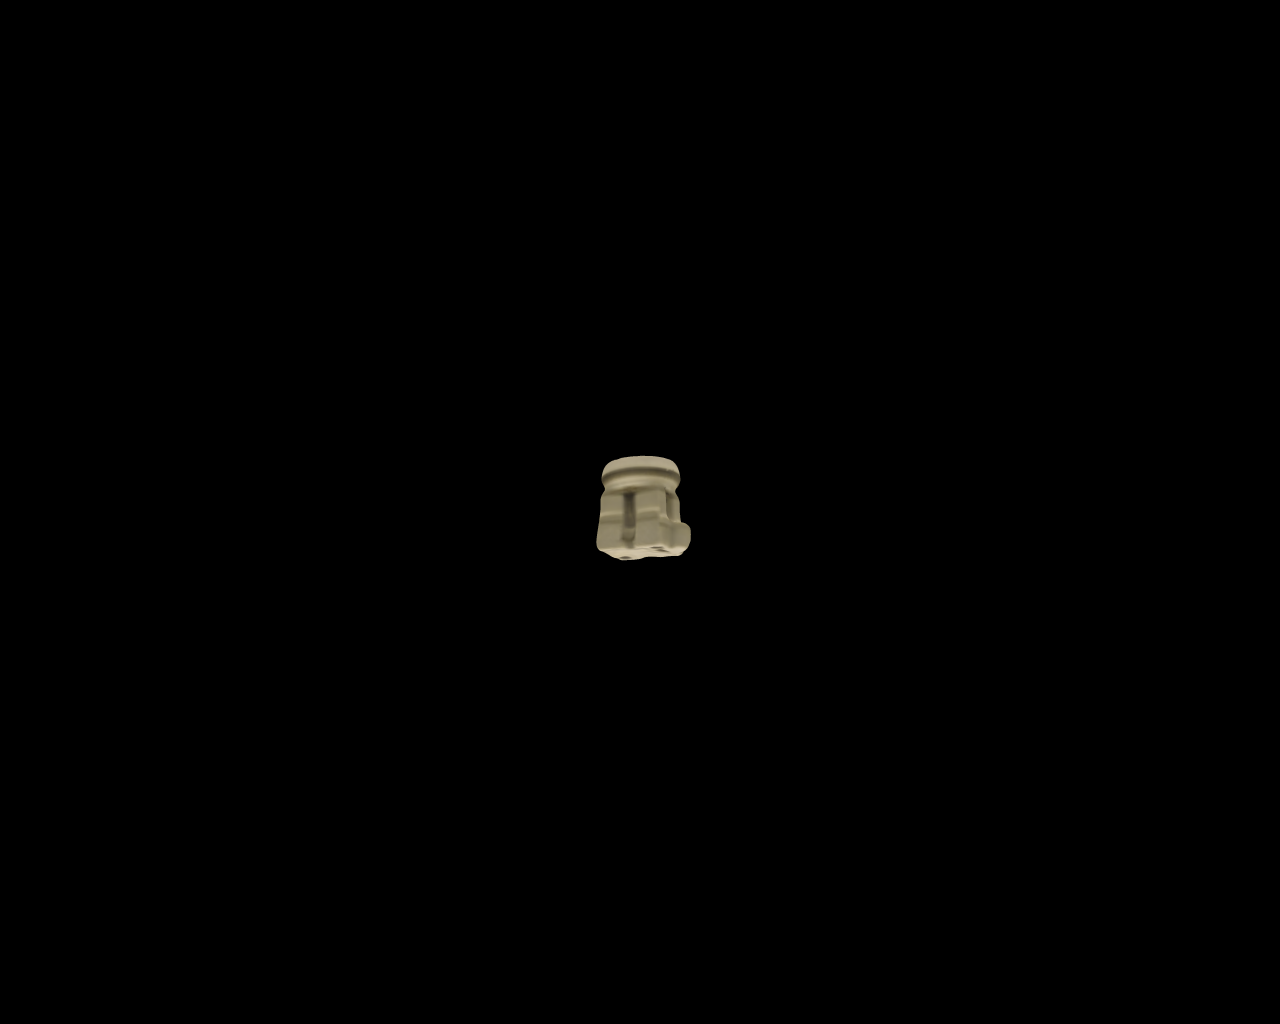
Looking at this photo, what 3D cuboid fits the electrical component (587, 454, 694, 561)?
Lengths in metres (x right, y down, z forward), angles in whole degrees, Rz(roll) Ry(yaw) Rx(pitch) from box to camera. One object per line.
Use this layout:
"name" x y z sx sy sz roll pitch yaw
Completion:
"electrical component" 0.001 -0.003 0.650 0.066 0.055 0.048 -6 -15 22
